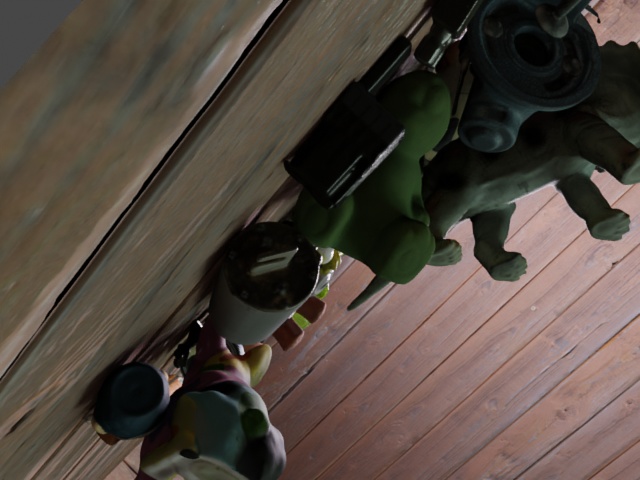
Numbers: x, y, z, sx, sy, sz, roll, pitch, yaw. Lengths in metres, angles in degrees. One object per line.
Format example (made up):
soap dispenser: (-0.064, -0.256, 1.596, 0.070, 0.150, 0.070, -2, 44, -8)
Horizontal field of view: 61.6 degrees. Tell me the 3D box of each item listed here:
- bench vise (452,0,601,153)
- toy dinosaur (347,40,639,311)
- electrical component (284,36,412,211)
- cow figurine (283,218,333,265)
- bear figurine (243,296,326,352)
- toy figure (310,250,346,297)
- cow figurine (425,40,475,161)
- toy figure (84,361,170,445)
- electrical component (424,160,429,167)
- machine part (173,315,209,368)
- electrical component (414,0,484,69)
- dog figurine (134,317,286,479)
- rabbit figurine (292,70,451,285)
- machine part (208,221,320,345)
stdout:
bench vise: (0.195, -0.193, 0.447, 0.223, 0.129, 0.240, -56, -178, -19)
toy dinosaur: (0.195, -0.071, 0.558, 0.405, 0.131, 0.192, -20, -136, 15)
electrical component: (0.032, -0.078, 0.377, 0.119, 0.048, 0.075, -46, 178, 6)
cow figurine: (0.003, -0.018, 0.602, 0.167, 0.068, 0.098, -46, 178, -20)
bear figurine: (-0.101, 0.146, 0.861, 0.195, 0.132, 0.120, -56, 172, 33)
toy figure: (-0.003, 0.000, 0.709, 0.180, 0.089, 0.082, -57, 171, -38)
cow figurine: (0.188, -0.172, 0.651, 0.195, 0.127, 0.085, -44, 180, -4)
toy figure: (-0.167, 0.144, 0.462, 0.064, 0.058, 0.154, -3, 157, -26)
electrical component: (0.111, -0.092, 0.740, 0.115, 0.058, 0.134, -25, -147, 9)
machine part: (-0.129, 0.102, 0.671, 0.139, 0.039, 0.084, -44, 168, -27)
electrical component: (0.096, -0.160, 0.363, 0.094, 0.021, 0.063, -58, 176, 22)
dog figurine: (-0.095, 0.156, 0.530, 0.191, 0.108, 0.219, -51, -164, 35)
rabbit figurine: (0.068, -0.066, 0.490, 0.170, 0.121, 0.159, -63, 178, 13)
machine part: (-0.057, 0.046, 0.488, 0.079, 0.079, 0.243, -46, 177, -25)
